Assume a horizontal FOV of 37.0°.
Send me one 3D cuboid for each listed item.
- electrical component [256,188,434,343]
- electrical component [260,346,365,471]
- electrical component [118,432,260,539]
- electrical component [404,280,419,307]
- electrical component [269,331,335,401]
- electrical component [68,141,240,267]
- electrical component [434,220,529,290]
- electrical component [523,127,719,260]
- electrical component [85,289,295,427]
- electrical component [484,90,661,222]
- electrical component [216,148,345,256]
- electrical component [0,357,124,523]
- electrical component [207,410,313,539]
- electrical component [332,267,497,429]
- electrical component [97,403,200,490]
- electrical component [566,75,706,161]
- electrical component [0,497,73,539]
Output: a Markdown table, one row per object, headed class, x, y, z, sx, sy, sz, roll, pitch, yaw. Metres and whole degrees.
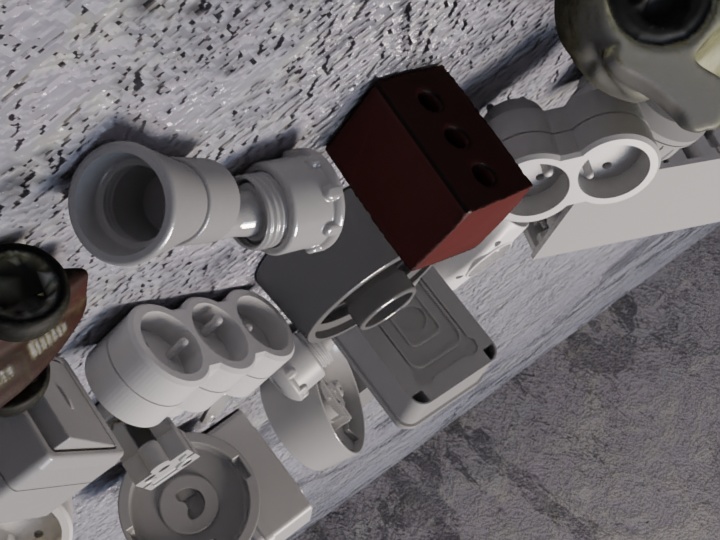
| class | x | y | z | sx | sy | sz | roll | pitch | yaw |
| --- | --- | --- | --- | --- | --- | --- | --- | --- | --- |
| electrical component | 0.000 | 0.000 | 0.635 | 0.108 | 0.060 | 0.108 | -34 | 167 | -9 |
| electrical component | -0.032 | 0.106 | 0.853 | 0.064 | 0.099 | 0.099 | -33 | 168 | 16 |
| electrical component | -0.137 | 0.186 | 0.846 | 0.108 | 0.108 | 0.060 | -30 | 172 | -23 |
| electrical component | 0.023 | -0.007 | 0.707 | 0.048 | 0.048 | 0.062 | -24 | 155 | -41 |
| electrical component | -0.040 | 0.062 | 0.788 | 0.062 | 0.048 | 0.048 | -40 | 168 | -13 |
| electrical component | -0.073 | -0.026 | 0.407 | 0.044 | 0.044 | 0.065 | -40 | 171 | 18 |
| electrical component | 0.092 | -0.027 | 0.810 | 0.077 | 0.044 | 0.079 | -43 | 165 | 29 |
| electrical component | 0.219 | -0.076 | 0.824 | 0.186 | 0.060 | 0.105 | -11 | 154 | -22 |
| electrical component | -0.100 | 0.056 | 0.594 | 0.074 | 0.052 | 0.138 | -42 | 166 | 23 |
| electrical component | 0.089 | -0.070 | 0.599 | 0.138 | 0.073 | 0.052 | -13 | 139 | 4 |
| electrical component | -0.041 | -0.027 | 0.477 | 0.062 | 0.048 | 0.048 | -16 | 157 | -40 |
| electrical component | -0.155 | 0.076 | 0.503 | 0.061 | 0.061 | 0.096 | -37 | 167 | 4 |
| electrical component | -0.095 | 0.189 | 0.949 | 0.056 | 0.108 | 0.108 | -36 | 167 | -14 |
| electrical component | 0.031 | 0.045 | 0.755 | 0.078 | 0.113 | 0.057 | -30 | 163 | -24 |
| electrical component | -0.132 | 0.100 | 0.659 | 0.048 | 0.055 | 0.066 | -34 | 167 | -7 |
| electrical component | 0.175 | -0.104 | 0.678 | 0.080 | 0.080 | 0.051 | -25 | 169 | -38 |
| electrical component | -0.237 | 0.173 | 0.659 | 0.138 | 0.052 | 0.074 | -39 | -160 | -3 |
